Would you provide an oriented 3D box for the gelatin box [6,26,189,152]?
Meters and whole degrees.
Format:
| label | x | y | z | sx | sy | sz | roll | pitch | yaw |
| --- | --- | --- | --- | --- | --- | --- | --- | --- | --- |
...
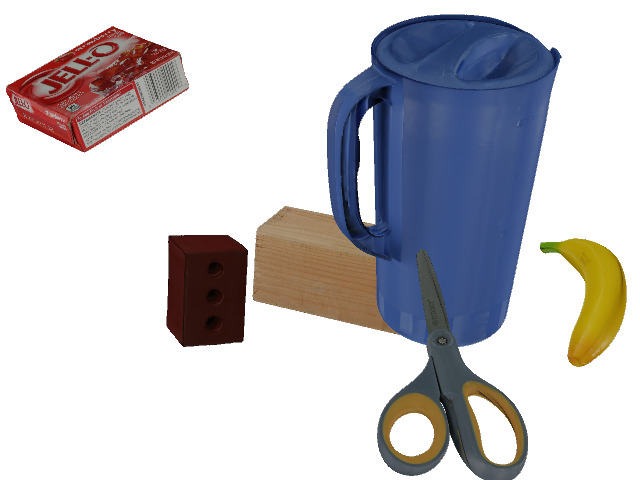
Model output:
| label | x | y | z | sx | sy | sz | roll | pitch | yaw |
| --- | --- | --- | --- | --- | --- | --- | --- | --- | --- |
| gelatin box | -0.140 | -0.097 | 0.672 | 0.073 | 0.030 | 0.089 | 27 | 52 | 39 |

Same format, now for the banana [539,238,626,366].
| label | x | y | z | sx | sy | sz | roll | pitch | yaw |
| --- | --- | --- | --- | --- | --- | --- | --- | --- | --- |
| banana | 0.256 | 0.049 | 1.007 | 0.070 | 0.037 | 0.197 | -28 | 24 | 18 |

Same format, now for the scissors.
| label | x | y | z | sx | sy | sz | roll | pitch | yaw |
| --- | --- | --- | --- | --- | --- | --- | --- | --- | --- |
| scissors | 0.062 | 0.077 | 0.676 | 0.096 | 0.016 | 0.202 | -13 | 41 | -13 |

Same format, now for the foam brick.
| label | x | y | z | sx | sy | sz | roll | pitch | yaw |
| --- | --- | --- | --- | --- | --- | --- | --- | --- | --- |
| foam brick | -0.091 | 0.038 | 0.848 | 0.052 | 0.078 | 0.051 | -3 | 15 | -22 |

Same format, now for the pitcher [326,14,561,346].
| label | x | y | z | sx | sy | sz | roll | pitch | yaw |
| --- | --- | --- | --- | --- | --- | --- | --- | --- | --- |
| pitcher | 0.091 | -0.038 | 0.815 | 0.149 | 0.243 | 0.144 | 10 | 34 | 13 |

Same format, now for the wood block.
| label | x | y | z | sx | sy | sz | roll | pitch | yaw |
| --- | --- | --- | --- | --- | --- | --- | --- | --- | --- |
| wood block | 0.037 | 0.034 | 1.186 | 0.206 | 0.091 | 0.090 | 12 | 24 | 17 |
